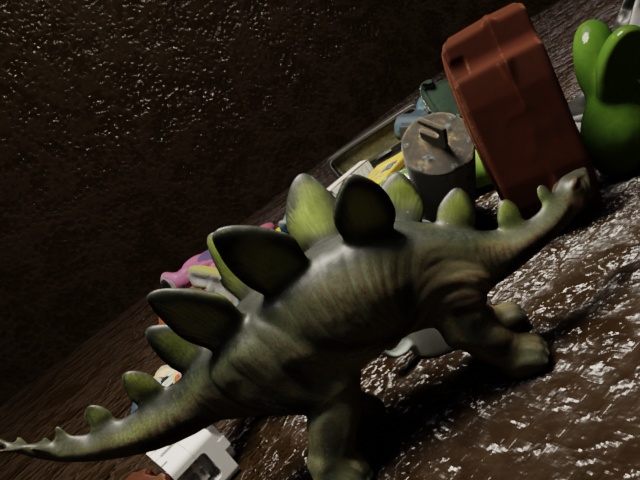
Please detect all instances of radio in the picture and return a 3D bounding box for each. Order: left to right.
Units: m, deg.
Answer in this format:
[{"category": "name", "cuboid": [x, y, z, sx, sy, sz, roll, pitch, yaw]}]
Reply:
[{"category": "radio", "cuboid": [0.142, -0.181, 1.147, 0.230, 0.131, 0.073, -31, 12, 24]}]

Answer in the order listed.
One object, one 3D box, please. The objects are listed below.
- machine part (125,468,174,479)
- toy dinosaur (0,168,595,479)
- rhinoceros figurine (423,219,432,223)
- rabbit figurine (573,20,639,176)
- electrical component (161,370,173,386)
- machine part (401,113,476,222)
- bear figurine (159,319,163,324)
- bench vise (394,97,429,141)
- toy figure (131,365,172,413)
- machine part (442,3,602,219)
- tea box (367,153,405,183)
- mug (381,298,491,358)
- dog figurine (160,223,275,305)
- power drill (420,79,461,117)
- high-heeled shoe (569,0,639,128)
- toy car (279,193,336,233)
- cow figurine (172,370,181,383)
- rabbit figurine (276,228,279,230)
[{"category": "machine part", "cuboid": [-0.173, 0.265, 0.422, 0.179, 0.056, 0.179, -35, 11, 8]}, {"category": "toy dinosaur", "cuboid": [-0.011, 0.070, 0.387, 0.471, 0.198, 0.105, -34, 8, 2]}, {"category": "rhinoceros figurine", "cuboid": [0.075, 0.021, 0.567, 0.190, 0.073, 0.112, -30, -41, -46]}, {"category": "rabbit figurine", "cuboid": [0.310, -0.141, 0.494, 0.170, 0.159, 0.121, -49, 18, 14]}, {"category": "electrical component", "cuboid": [-0.154, 0.187, 0.689, 0.115, 0.058, 0.134, -38, 11, -26]}, {"category": "machine part", "cuboid": [0.144, -0.074, 0.628, 0.079, 0.079, 0.243, -36, -24, 1]}, {"category": "bear figurine", "cuboid": [-0.156, 0.123, 0.879, 0.196, 0.120, 0.131, -12, -36, -6]}, {"category": "bench vise", "cuboid": [0.266, -0.233, 0.997, 0.224, 0.128, 0.240, -2, 30, 46]}, {"category": "toy figure", "cuboid": [-0.227, 0.219, 0.784, 0.064, 0.057, 0.154, 4, 13, 1]}, {"category": "machine part", "cuboid": [0.200, -0.127, 0.548, 0.087, 0.201, 0.201, -21, 16, 24]}, {"category": "tea box", "cuboid": [0.130, -0.102, 1.020, 0.098, 0.068, 0.169, -27, 13, 40]}, {"category": "mug", "cuboid": [0.077, 0.042, 0.469, 0.109, 0.107, 0.081, -36, 9, -11]}, {"category": "dog figurine", "cuboid": [-0.102, 0.047, 0.755, 0.192, 0.108, 0.219, -8, 17, 37]}, {"category": "power drill", "cuboid": [0.194, -0.153, 0.809, 0.232, 0.086, 0.207, -23, -32, 1]}, {"category": "high-heeled shoe", "cuboid": [0.331, -0.207, 0.653, 0.249, 0.145, 0.086, -30, 11, 19]}, {"category": "toy car", "cuboid": [-0.002, 0.028, 0.608, 0.109, 0.161, 0.103, 10, 9, 8]}, {"category": "cow figurine", "cuboid": [-0.091, 0.133, 0.565, 0.167, 0.068, 0.098, -6, -20, -45]}, {"category": "rabbit figurine", "cuboid": [-0.002, -0.002, 0.738, 0.173, 0.122, 0.162, -14, -3, -37]}]
